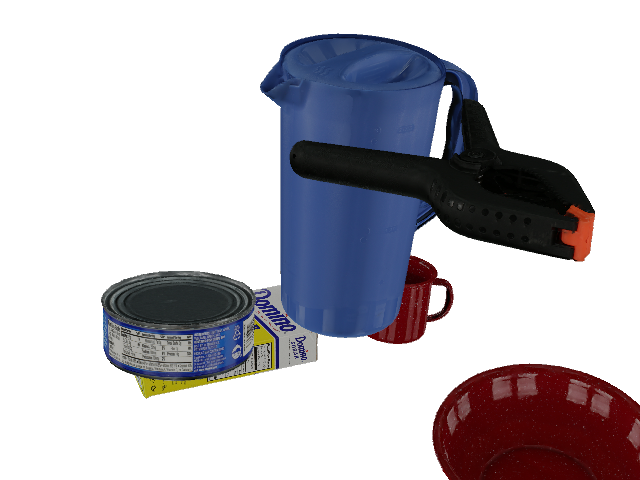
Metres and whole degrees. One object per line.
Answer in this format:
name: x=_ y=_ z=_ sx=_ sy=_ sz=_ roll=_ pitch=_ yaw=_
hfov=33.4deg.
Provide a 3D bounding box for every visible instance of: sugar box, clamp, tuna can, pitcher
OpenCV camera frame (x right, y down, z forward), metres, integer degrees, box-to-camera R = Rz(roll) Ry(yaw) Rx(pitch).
sugar box: x=-0.100 y=0.095 z=1.047 sx=0.176 sy=0.048 sz=0.093 roll=-13 pitch=33 yaw=-17
clamp: x=0.088 y=-0.039 z=0.690 sx=0.164 sy=0.036 sz=0.210 roll=-14 pitch=31 yaw=-22
tuna can: x=-0.079 y=0.047 z=0.600 sx=0.086 sy=0.034 sz=0.086 roll=2 pitch=18 yaw=-1
pitcher: x=0.036 y=-0.045 z=0.905 sx=0.149 sy=0.243 sz=0.144 roll=15 pitch=31 yaw=18

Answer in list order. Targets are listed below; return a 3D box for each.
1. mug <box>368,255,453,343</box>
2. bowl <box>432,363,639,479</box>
mug: x=0.100 y=0.070 z=1.271 sx=0.117 sy=0.081 sz=0.093 roll=1 pitch=23 yaw=-9
bowl: x=0.160 y=0.161 z=0.767 sx=0.162 sy=0.055 sz=0.162 roll=-1 pitch=35 yaw=1
